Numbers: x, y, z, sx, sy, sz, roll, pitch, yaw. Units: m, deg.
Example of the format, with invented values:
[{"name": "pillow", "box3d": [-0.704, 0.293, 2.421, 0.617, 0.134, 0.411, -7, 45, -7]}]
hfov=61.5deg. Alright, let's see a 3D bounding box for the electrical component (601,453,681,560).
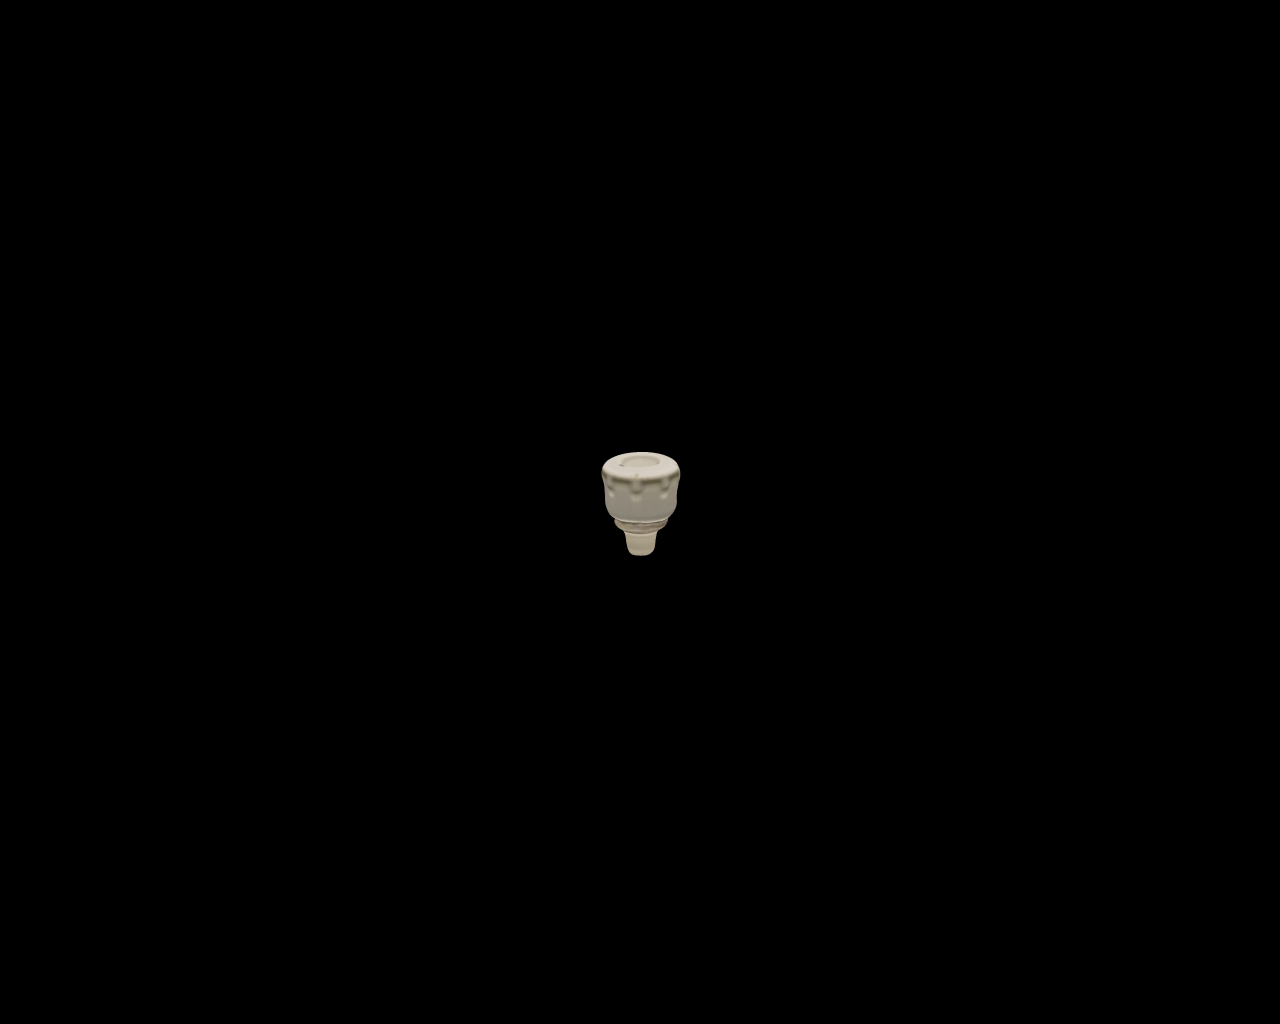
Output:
[{"name": "electrical component", "box3d": [0.001, -0.003, 0.650, 0.048, 0.062, 0.048, 0, 21, 0]}]
